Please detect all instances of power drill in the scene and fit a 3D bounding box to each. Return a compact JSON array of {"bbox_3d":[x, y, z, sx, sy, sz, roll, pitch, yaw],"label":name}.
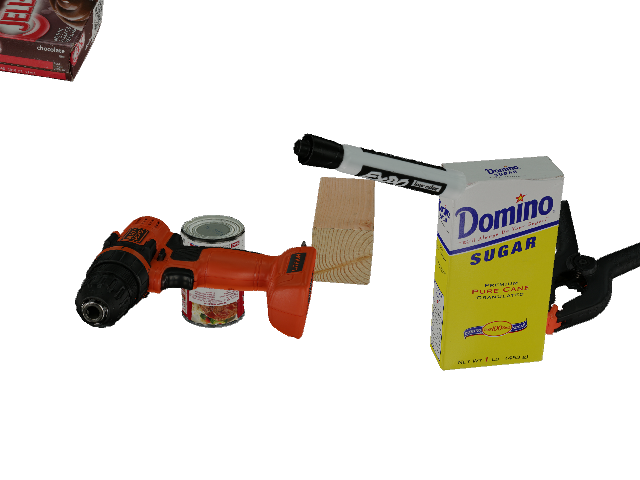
[{"bbox_3d":[-0.102,0.035,0.913,0.187,0.057,0.184,10,22,3],"label":"power drill"}]

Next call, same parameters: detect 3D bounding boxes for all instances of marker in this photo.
[{"bbox_3d":[0.037,-0.045,0.653,0.120,0.020,0.020,11,-6,-30],"label":"marker"}]

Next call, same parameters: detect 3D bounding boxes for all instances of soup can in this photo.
[{"bbox_3d":[-0.114,0.032,1.130,0.068,0.102,0.068,2,24,-1],"label":"soup can"}]

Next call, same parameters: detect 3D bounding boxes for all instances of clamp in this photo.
[{"bbox_3d":[0.261,0.025,1.098,0.120,0.039,0.171,28,51,32],"label":"clamp"}]

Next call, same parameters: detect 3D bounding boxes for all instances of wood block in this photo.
[{"bbox_3d":[0.037,-0.019,1.648,0.091,0.090,0.206,4,25,1],"label":"wood block"}]

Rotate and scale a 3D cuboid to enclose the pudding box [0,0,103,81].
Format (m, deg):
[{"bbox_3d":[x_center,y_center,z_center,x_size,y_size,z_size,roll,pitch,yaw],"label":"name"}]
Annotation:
[{"bbox_3d":[-0.233,-0.176,0.874,0.090,0.039,0.113,9,35,-2],"label":"pudding box"}]

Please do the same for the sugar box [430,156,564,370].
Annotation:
[{"bbox_3d":[0.143,0.021,0.882,0.093,0.176,0.048,-5,30,-8],"label":"sugar box"}]
